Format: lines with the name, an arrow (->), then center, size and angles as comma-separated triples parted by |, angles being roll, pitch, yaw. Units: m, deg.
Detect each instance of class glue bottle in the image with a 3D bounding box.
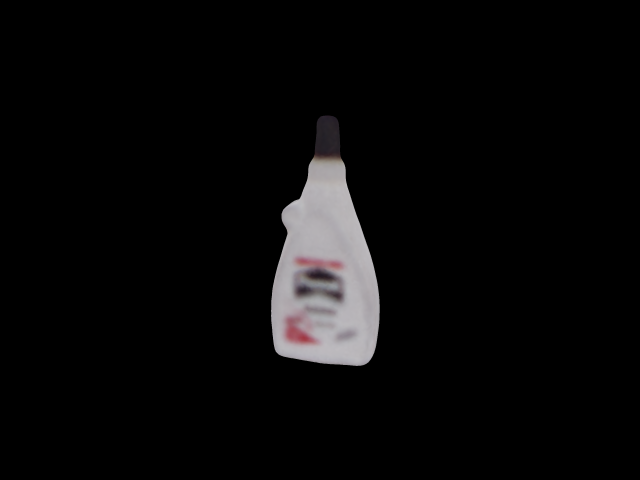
glue bottle -> 0.004, 0.001, 0.400 | 0.078, 0.173, 0.037 | 3, 16, 11
